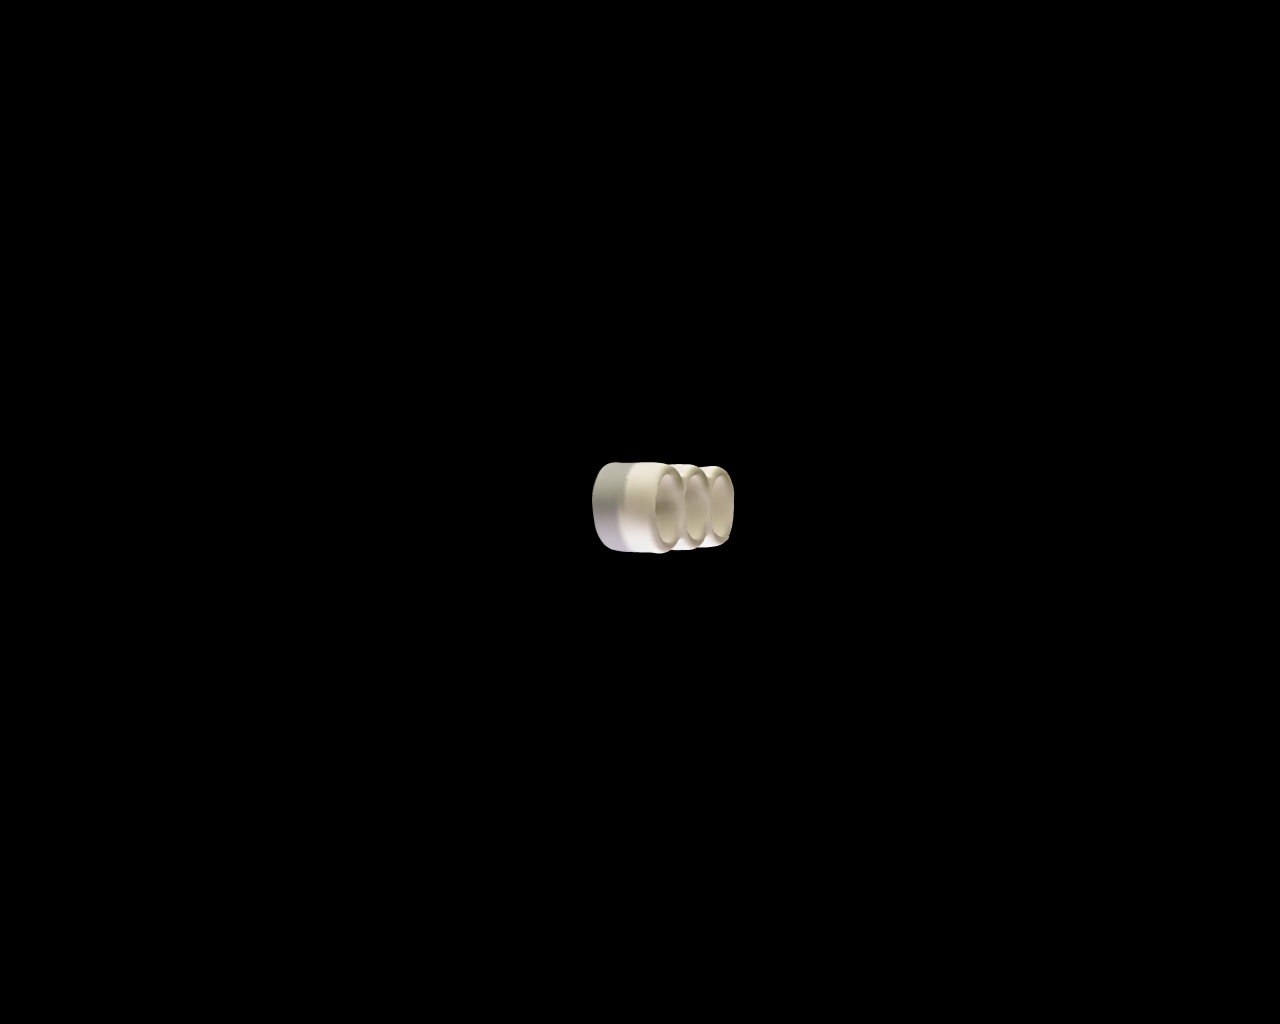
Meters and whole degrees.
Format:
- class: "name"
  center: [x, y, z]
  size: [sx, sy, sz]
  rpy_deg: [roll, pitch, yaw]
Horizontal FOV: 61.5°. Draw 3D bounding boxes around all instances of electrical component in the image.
- class: "electrical component"
  center: [0.001, -0.003, 0.650]
  size: [0.074, 0.052, 0.138]
  rpy_deg: [0, 0, 24]
